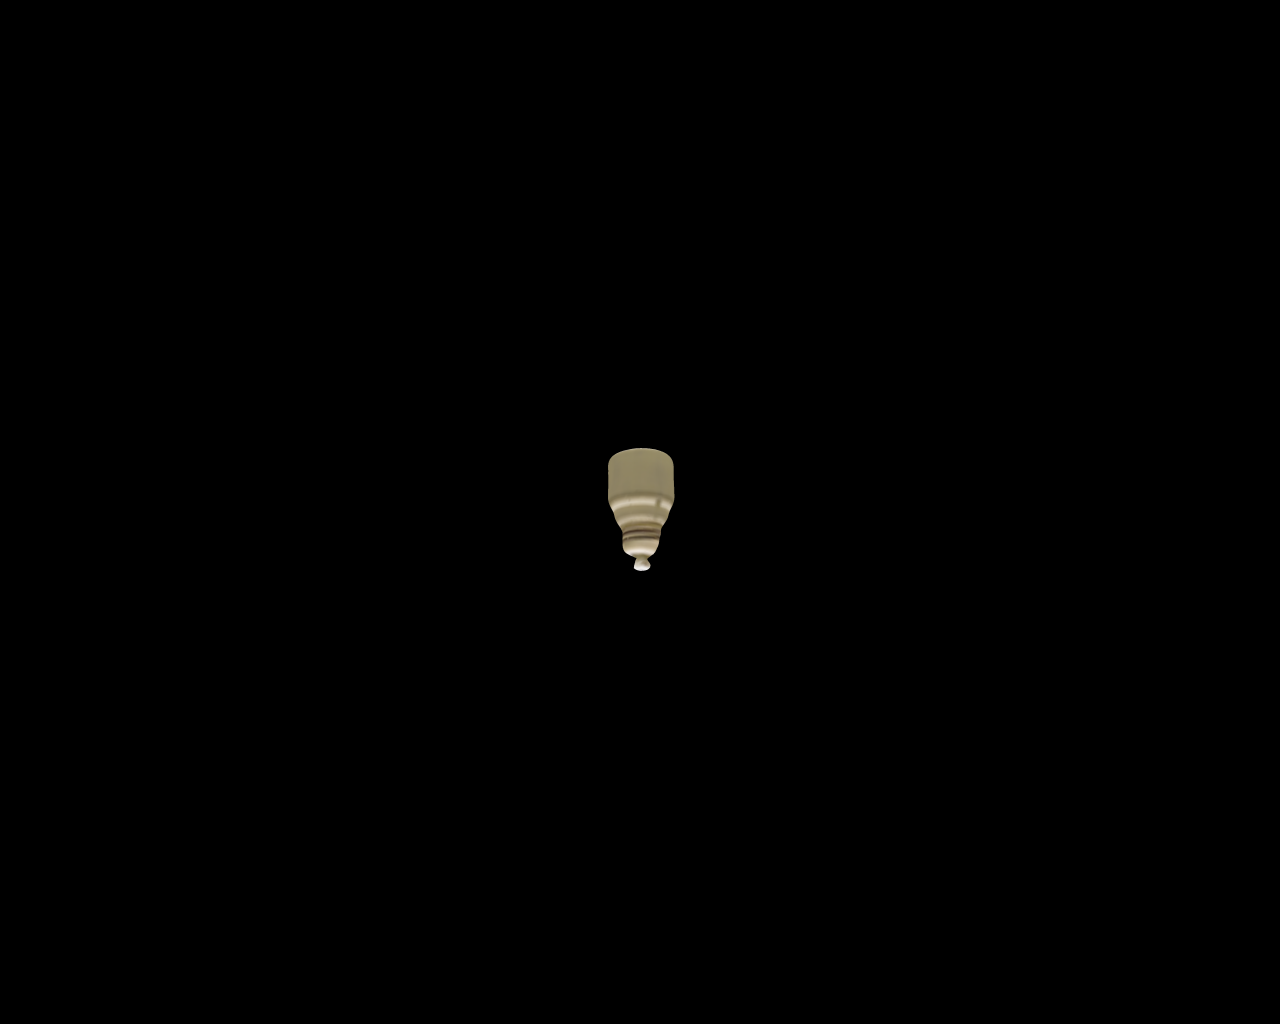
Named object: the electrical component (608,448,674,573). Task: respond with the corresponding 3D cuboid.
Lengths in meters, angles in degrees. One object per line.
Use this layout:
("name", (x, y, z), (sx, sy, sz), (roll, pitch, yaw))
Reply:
("electrical component", (0.001, -0.003, 0.650), (0.040, 0.078, 0.040), (0, -18, 0))
